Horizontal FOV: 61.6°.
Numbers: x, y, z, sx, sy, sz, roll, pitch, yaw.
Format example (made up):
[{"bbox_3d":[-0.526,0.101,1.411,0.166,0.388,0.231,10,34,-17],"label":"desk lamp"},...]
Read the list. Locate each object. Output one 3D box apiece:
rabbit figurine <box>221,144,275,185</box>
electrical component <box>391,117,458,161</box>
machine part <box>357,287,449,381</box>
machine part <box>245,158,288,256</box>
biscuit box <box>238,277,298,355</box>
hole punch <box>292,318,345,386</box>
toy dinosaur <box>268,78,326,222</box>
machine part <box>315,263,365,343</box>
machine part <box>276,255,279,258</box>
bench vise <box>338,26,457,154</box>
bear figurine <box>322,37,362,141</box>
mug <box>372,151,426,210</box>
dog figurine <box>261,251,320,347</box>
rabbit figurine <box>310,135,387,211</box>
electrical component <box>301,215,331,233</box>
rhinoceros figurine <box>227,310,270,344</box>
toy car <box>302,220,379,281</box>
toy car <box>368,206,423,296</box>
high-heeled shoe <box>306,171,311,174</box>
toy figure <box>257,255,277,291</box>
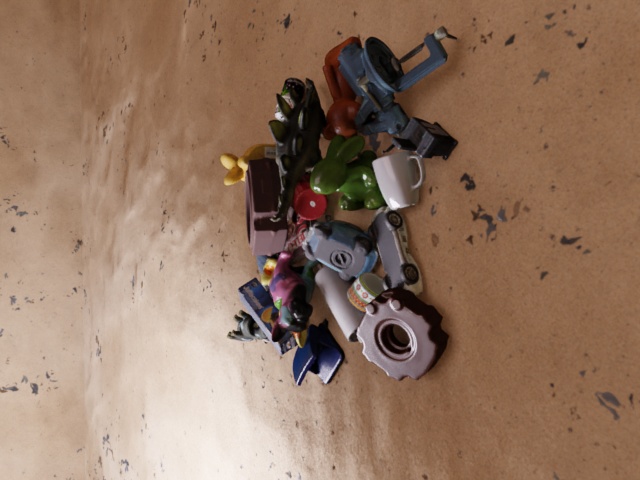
[{"bbox_3d":[-0.181,-0.187,1.442,0.173,0.162,0.121,-178,77,-68],"label":"rabbit figurine"},{"bbox_3d":[0.189,-0.189,0.999,0.075,0.119,0.047,57,130,38],"label":"electrical component"},{"bbox_3d":[0.155,0.184,1.033,0.180,0.056,0.179,12,111,32],"label":"machine part"},{"bbox_3d":[-0.133,-0.078,1.288,0.201,0.087,0.201,106,157,-63],"label":"machine part"},{"bbox_3d":[-0.129,0.186,1.336,0.203,0.059,0.062,47,158,31],"label":"biscuit box"},{"bbox_3d":[-0.019,0.268,1.260,0.116,0.092,0.142,53,131,42],"label":"hole punch"},{"bbox_3d":[-0.047,-0.200,1.152,0.105,0.198,0.471,-6,55,14],"label":"toy dinosaur"},{"bbox_3d":[0.057,0.134,1.178,0.079,0.079,0.243,-56,48,33],"label":"machine part"},{"bbox_3d":[-0.121,0.008,1.408,0.039,0.084,0.139,-34,70,16],"label":"machine part"},{"bbox_3d":[0.151,-0.307,1.029,0.241,0.129,0.223,-29,91,37],"label":"bench vise"},{"bbox_3d":[0.066,-0.314,1.154,0.132,0.120,0.195,-6,86,46],"label":"bear figurine"},{"bbox_3d":[0.166,-0.118,1.063,0.110,0.081,0.107,-13,91,43],"label":"mug"},{"bbox_3d":[-0.076,0.145,1.265,0.191,0.108,0.219,-33,45,51],"label":"dog figurine"},{"bbox_3d":[0.059,-0.137,1.113,0.121,0.170,0.159,16,101,48],"label":"rabbit figurine"},{"bbox_3d":[-0.002,-0.003,1.263,0.045,0.078,0.102,102,156,-72],"label":"electrical component"},{"bbox_3d":[-0.179,0.240,1.438,0.190,0.112,0.073,-27,40,60],"label":"rhinoceros figurine"},{"bbox_3d":[0.048,0.009,1.168,0.103,0.162,0.109,-66,1,-55],"label":"toy car"},{"bbox_3d":[0.152,0.026,1.086,0.073,0.056,0.202,-39,58,50],"label":"toy car"},{"bbox_3d":[-0.067,-0.200,1.371,0.145,0.086,0.249,86,176,-48],"label":"high-heeled shoe"},{"bbox_3d":[-0.129,0.094,1.418,0.058,0.064,0.154,-18,76,10],"label":"toy figure"}]
